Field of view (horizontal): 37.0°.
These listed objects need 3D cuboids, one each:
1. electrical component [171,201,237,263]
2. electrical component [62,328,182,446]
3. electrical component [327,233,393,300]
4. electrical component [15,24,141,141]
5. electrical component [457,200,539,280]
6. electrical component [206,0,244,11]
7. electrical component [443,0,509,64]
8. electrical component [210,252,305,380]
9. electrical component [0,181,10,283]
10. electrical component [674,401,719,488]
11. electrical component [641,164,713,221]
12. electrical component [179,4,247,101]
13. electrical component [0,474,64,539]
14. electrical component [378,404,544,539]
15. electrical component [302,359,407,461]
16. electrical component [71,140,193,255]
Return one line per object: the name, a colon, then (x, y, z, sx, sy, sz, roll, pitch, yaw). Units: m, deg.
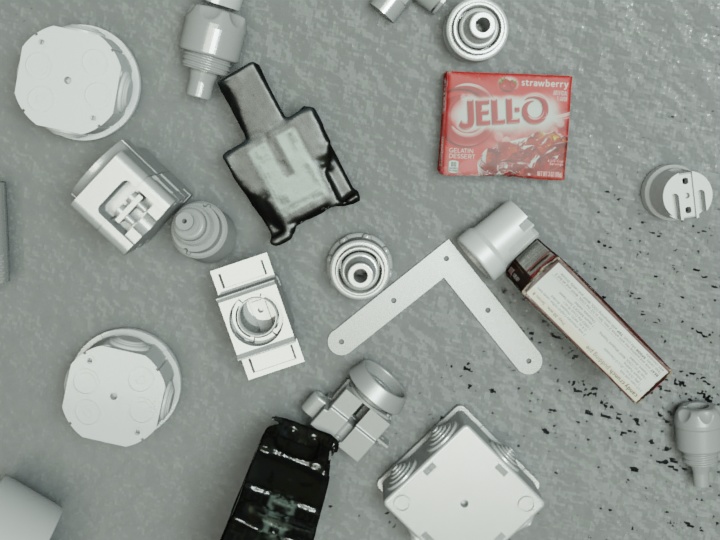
electrical component: (-0.111, -0.028, 0.744, 0.040, 0.078, 0.040, -1, 84, 6)
electrical component: (-0.171, 0.084, 0.768, 0.080, 0.051, 0.080, 0, 98, 0)
electrical component: (0.000, 0.000, 0.753, 0.048, 0.062, 0.048, 0, 97, -1)
electrical component: (-0.195, -0.129, 0.740, 0.080, 0.051, 0.080, 0, 97, 0)
electrical component: (0.099, -0.022, 0.763, 0.046, 0.040, 0.040, -41, 96, -1)
electrical component: (-0.092, -0.205, 0.737, 0.040, 0.040, 0.046, 18, 102, -3)
electrical component: (0.080, -0.164, 0.732, 0.043, 0.062, 0.043, 0, 97, 0)
electrical component: (-0.071, 0.030, 0.755, 0.042, 0.064, 0.081, -18, 98, 0)
electrical component: (-0.270, -0.021, 0.757, 0.043, 0.043, 0.081, 0, 98, 0)
electrical component: (0.248, 0.128, 0.786, 0.035, 0.035, 0.061, -5, 100, 0)
electrical component: (0.223, -0.054, 0.756, 0.040, 0.046, 0.040, 0, 98, 0)
electrical component: (-0.104, -0.149, 0.742, 0.043, 0.043, 0.062, 15, 98, -2)
electrical component: (-0.248, 0.206, 0.758, 0.060, 0.108, 0.108, 27, 96, -10)
electrical component: (0.074, 0.162, 0.781, 0.100, 0.048, 0.099, -44, 96, 5)
electrical component: (0.001, 0.098, 0.775, 0.066, 0.048, 0.055, 39, 103, -5)
electrical component: (-0.156, -0.051, 0.731, 0.056, 0.089, 0.050, 44, 95, -5)
